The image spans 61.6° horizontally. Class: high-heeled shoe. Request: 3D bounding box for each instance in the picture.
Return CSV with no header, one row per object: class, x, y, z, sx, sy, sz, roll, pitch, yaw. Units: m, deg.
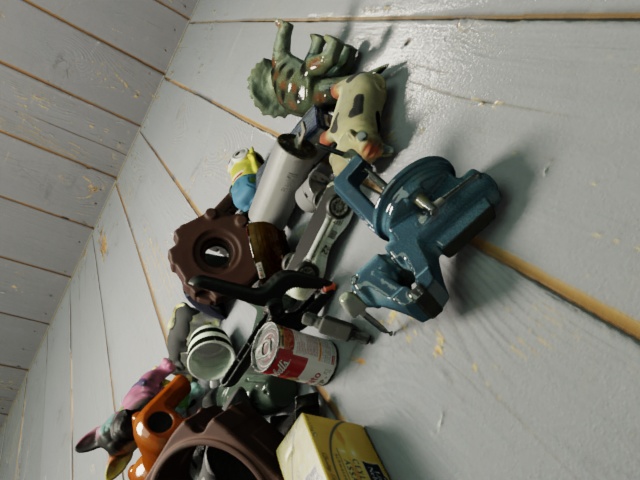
high-heeled shoe,-0.145,0.340,0.805,0.145,0.086,0.248,162,119,-67

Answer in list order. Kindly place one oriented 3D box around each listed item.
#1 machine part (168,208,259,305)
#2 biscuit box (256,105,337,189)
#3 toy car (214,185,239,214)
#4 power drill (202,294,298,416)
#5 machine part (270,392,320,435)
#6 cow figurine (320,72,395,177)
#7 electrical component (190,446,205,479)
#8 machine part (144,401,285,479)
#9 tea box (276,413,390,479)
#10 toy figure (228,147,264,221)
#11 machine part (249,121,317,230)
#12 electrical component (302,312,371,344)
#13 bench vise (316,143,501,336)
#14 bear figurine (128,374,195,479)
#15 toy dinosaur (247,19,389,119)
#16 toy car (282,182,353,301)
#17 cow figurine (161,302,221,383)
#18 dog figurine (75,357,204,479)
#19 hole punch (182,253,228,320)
machine part,-0.191,0.029,0.996,0.056,0.179,0.179,122,159,-67
biscuit box,-0.045,-0.157,1.009,0.202,0.059,0.063,-40,41,37
toy car,-0.225,-0.043,1.162,0.202,0.053,0.089,-54,9,-30
power drill,-0.116,0.185,0.874,0.232,0.086,0.207,-15,55,51
machine part,-0.043,0.263,0.743,0.084,0.039,0.138,-92,27,-50
cow figurine,0.062,-0.176,0.837,0.127,0.085,0.195,-22,49,54
electrical component,-0.191,0.372,0.898,0.119,0.047,0.074,20,87,58
machine part,-0.115,0.326,0.671,0.201,0.087,0.201,36,104,17
tea box,0.026,0.276,0.576,0.068,0.098,0.170,-58,33,16
toy figure,-0.144,-0.113,1.116,0.082,0.089,0.180,-25,53,7
machine part,-0.068,-0.098,0.952,0.079,0.079,0.243,-104,33,-46
electrical component,0.022,0.117,0.719,0.063,0.094,0.021,38,-112,-83
bench vise,0.083,-0.024,0.644,0.223,0.128,0.241,-50,52,13
bear figurine,-0.240,0.337,0.866,0.120,0.132,0.195,32,132,25
toy dinosaur,-0.026,-0.299,1.029,0.405,0.131,0.192,48,124,52
toy car,-0.002,-0.003,0.846,0.201,0.056,0.074,-64,25,2
cow figurine,-0.275,0.213,1.086,0.068,0.098,0.167,11,79,52
dog figurine,-0.332,0.328,0.977,0.219,0.108,0.191,-43,-2,-43
hole punch,-0.226,0.090,1.080,0.092,0.116,0.142,-58,31,30
